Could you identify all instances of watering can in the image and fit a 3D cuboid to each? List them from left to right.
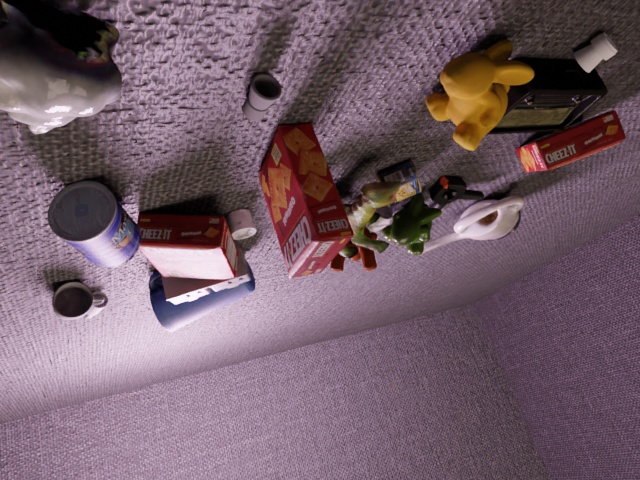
[{"bbox_3d":[0.469,-0.040,1.565,0.343,0.105,0.224,-33,156,32],"label":"watering can"}]

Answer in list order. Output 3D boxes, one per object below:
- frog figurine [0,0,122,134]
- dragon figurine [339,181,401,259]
[{"bbox_3d":[-0.286,-0.159,0.545,0.139,0.124,0.156,-23,159,-53],"label":"frog figurine"},{"bbox_3d":[0.003,-0.057,1.134,0.408,0.125,0.239,-11,146,33],"label":"dragon figurine"}]
